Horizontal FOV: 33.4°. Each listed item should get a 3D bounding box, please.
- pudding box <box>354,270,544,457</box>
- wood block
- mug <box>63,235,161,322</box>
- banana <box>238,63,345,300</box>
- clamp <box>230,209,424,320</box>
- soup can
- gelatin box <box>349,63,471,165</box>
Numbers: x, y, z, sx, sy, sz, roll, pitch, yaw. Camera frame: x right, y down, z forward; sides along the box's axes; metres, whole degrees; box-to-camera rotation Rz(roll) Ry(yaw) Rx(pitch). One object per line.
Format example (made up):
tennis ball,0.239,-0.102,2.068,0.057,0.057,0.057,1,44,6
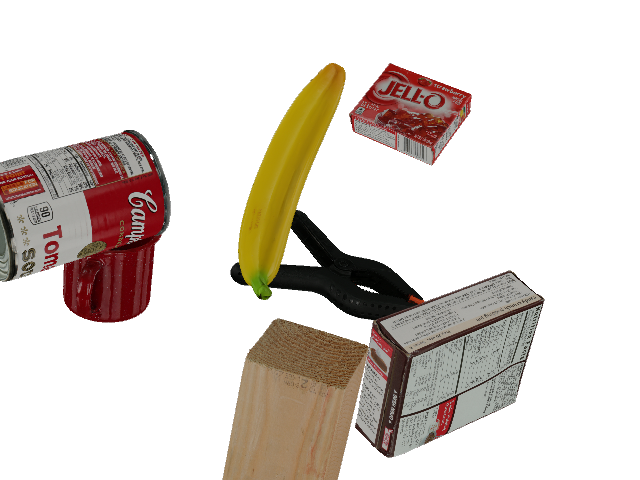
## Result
pudding box,0.080,0.076,0.664,0.113,0.090,0.039,-19,42,-32
wood block,-0.029,0.187,0.943,0.090,0.206,0.090,16,23,10
mug,-0.199,0.029,0.987,0.093,0.081,0.117,10,28,2
banana,-0.025,-0.042,0.826,0.037,0.197,0.070,27,-19,-33
clamp,0.013,0.043,1.198,0.210,0.036,0.164,28,35,19
soup can,-0.150,-0.022,0.636,0.102,0.068,0.069,-19,10,-32
gelatin box,0.083,-0.118,0.983,0.089,0.073,0.030,26,-28,22
